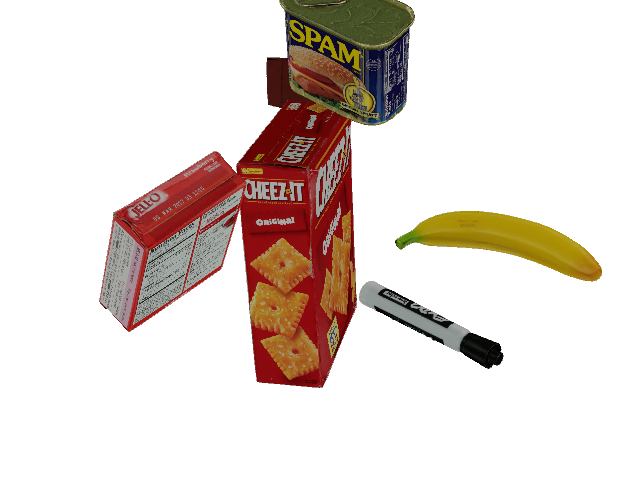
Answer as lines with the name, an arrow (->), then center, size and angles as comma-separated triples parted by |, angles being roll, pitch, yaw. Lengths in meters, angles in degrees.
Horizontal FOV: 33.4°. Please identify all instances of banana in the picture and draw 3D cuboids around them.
banana -> 0.177, 0.003, 1.039 | 0.198, 0.037, 0.069 | 8, 47, 19

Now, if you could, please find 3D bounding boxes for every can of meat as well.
can of meat -> 0.020, -0.145, 0.814 | 0.102, 0.084, 0.057 | 30, 57, 26

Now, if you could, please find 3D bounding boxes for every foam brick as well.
foam brick -> -0.014, -0.168, 1.139 | 0.078, 0.051, 0.053 | -2, 12, -19

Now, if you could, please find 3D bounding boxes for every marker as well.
marker -> 0.077, 0.059, 0.753 | 0.121, 0.020, 0.020 | 26, 17, 38

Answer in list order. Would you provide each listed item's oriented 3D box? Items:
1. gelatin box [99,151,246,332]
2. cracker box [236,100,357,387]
gelatin box -> -0.082, 0.001, 0.587 | 0.073, 0.030, 0.089 | -36, -19, -34
cracker box -> -0.014, 0.000, 0.970 | 0.072, 0.214, 0.164 | 4, 27, 13
